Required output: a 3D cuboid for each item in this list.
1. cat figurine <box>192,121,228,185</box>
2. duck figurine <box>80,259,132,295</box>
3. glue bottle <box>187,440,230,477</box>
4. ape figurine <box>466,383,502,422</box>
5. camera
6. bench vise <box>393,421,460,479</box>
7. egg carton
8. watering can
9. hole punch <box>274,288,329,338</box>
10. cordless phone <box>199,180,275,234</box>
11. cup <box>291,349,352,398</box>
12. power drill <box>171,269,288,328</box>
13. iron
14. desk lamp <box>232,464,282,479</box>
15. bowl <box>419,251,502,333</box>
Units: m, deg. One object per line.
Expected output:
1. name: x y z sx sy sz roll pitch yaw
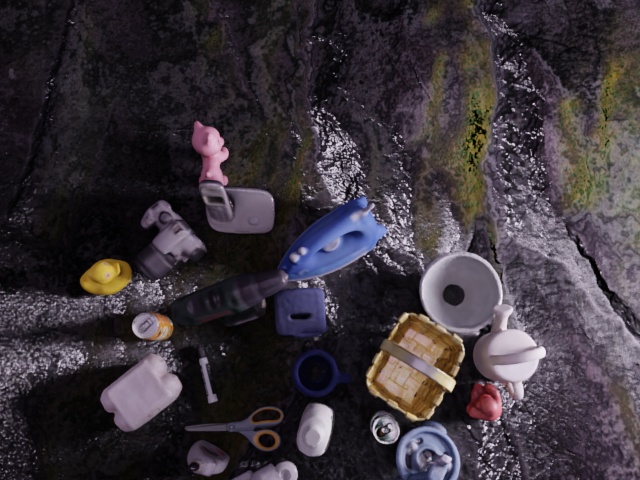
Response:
1. cat figurine: -0.240 -0.187 1.235 0.067 0.118 0.128 -3 78 1
2. duck figurine: -0.457 0.073 1.200 0.104 0.086 0.077 -17 78 -2
3. glue bottle: -0.220 0.417 1.078 0.078 0.173 0.037 25 80 7
4. ape figurine: 0.328 0.325 1.129 0.078 0.092 0.076 -31 79 -5
5. camera: -0.334 0.008 1.204 0.137 0.101 0.143 -43 80 -7
6. bench vise: 0.194 0.442 1.041 0.121 0.220 0.207 9 78 3
7. egg carton: -0.359 0.309 1.157 0.150 0.069 0.107 -39 80 -7
8. watering can: 0.361 0.215 1.099 0.101 0.194 0.173 -30 79 -5
9. hole punch: -0.038 0.150 1.173 0.108 0.091 0.101 -4 78 0
10. cordless phone: -0.170 -0.076 1.176 0.147 0.185 0.094 0 78 1
11. cup: 0.005 0.268 1.146 0.117 0.095 0.092 8 78 3
12. power drill: -0.165 0.116 1.123 0.229 0.208 0.075 -18 78 -3
13. iron: 0.011 0.004 1.178 0.258 0.141 0.118 -33 79 -6
14. desk lamp: -0.135 0.495 1.039 0.203 0.213 0.118 -27 78 -4
15. bowl: 0.285 0.111 1.184 0.167 0.075 0.167 0 78 1
